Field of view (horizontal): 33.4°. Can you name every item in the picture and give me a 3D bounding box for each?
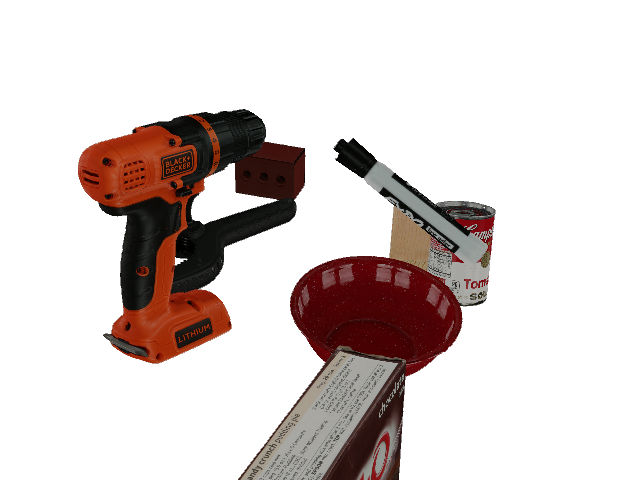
[{"bbox_3d":[0.058,-0.027,0.707,0.121,0.020,0.020,39,1,1],"label":"marker"},{"bbox_3d":[0.002,0.113,0.468,0.039,0.090,0.113,12,31,18],"label":"pudding box"},{"bbox_3d":[0.050,0.083,1.009,0.162,0.055,0.162,3,36,-3],"label":"bowl"},{"bbox_3d":[0.148,0.028,1.598,0.091,0.090,0.206,4,24,4],"label":"wood block"},{"bbox_3d":[-0.112,-0.008,0.866,0.057,0.188,0.184,16,25,38],"label":"power drill"},{"bbox_3d":[0.153,0.014,1.171,0.068,0.102,0.068,3,16,-1],"label":"soup can"},{"bbox_3d":[-0.062,-0.086,1.313,0.078,0.053,0.051,9,30,14],"label":"foam brick"},{"bbox_3d":[-0.139,-0.007,1.067,0.165,0.036,0.209,20,40,17],"label":"clamp"}]
